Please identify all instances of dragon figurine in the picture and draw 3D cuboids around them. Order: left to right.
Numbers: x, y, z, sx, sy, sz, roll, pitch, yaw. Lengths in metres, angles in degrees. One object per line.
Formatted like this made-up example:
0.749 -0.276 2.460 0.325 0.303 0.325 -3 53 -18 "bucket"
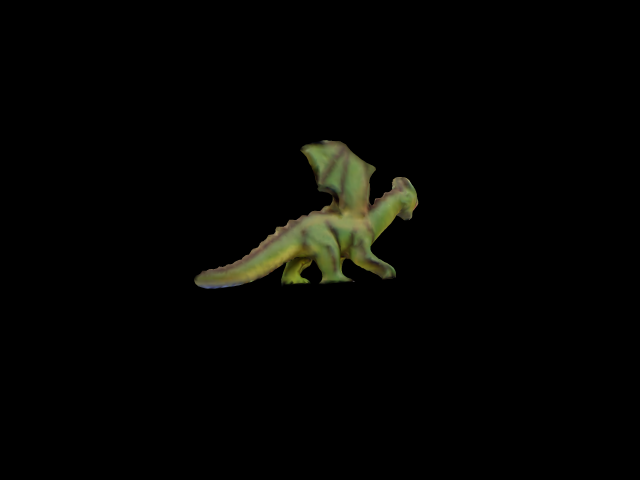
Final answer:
0.003 -0.043 0.850 0.411 0.243 0.122 1 -3 -27 "dragon figurine"
